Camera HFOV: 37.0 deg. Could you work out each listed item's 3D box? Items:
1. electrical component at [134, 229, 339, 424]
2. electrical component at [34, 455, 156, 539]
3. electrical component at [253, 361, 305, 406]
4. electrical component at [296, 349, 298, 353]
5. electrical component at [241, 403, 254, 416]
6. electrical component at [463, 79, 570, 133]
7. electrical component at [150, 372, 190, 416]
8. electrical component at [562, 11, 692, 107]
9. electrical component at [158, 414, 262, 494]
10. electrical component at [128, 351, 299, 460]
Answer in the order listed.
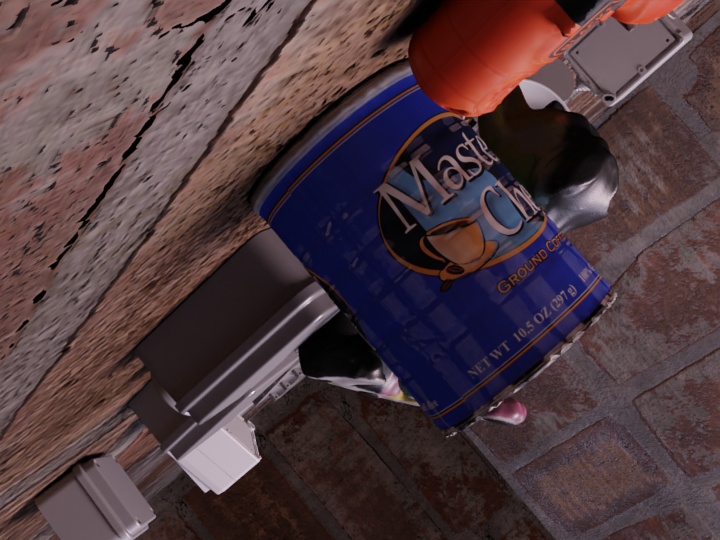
[{"bbox_3d":[-0.065,0.030,0.629,0.113,0.057,0.078,-42,176,19],"label":"electrical component"},{"bbox_3d":[-0.226,0.207,0.931,0.057,0.078,0.113,-37,176,-8],"label":"electrical component"},{"bbox_3d":[-0.069,0.074,1.050,0.089,0.061,0.150,-38,176,-25],"label":"electrical component"},{"bbox_3d":[-0.063,0.046,0.867,0.089,0.050,0.056,-41,176,17],"label":"electrical component"},{"bbox_3d":[-0.156,0.155,1.130,0.108,0.060,0.108,-40,176,-3],"label":"electrical component"},{"bbox_3d":[0.106,-0.079,0.768,0.099,0.099,0.064,-39,-178,-21],"label":"electrical component"},{"bbox_3d":[-0.104,0.063,0.712,0.055,0.045,0.045,-42,176,16],"label":"electrical component"},{"bbox_3d":[0.215,-0.181,0.882,0.096,0.061,0.061,-42,176,29],"label":"electrical component"},{"bbox_3d":[-0.146,0.148,0.975,0.061,0.096,0.061,-41,-155,6],"label":"electrical component"},{"bbox_3d":[-0.108,0.083,0.803,0.113,0.057,0.078,-43,175,35],"label":"electrical component"}]
